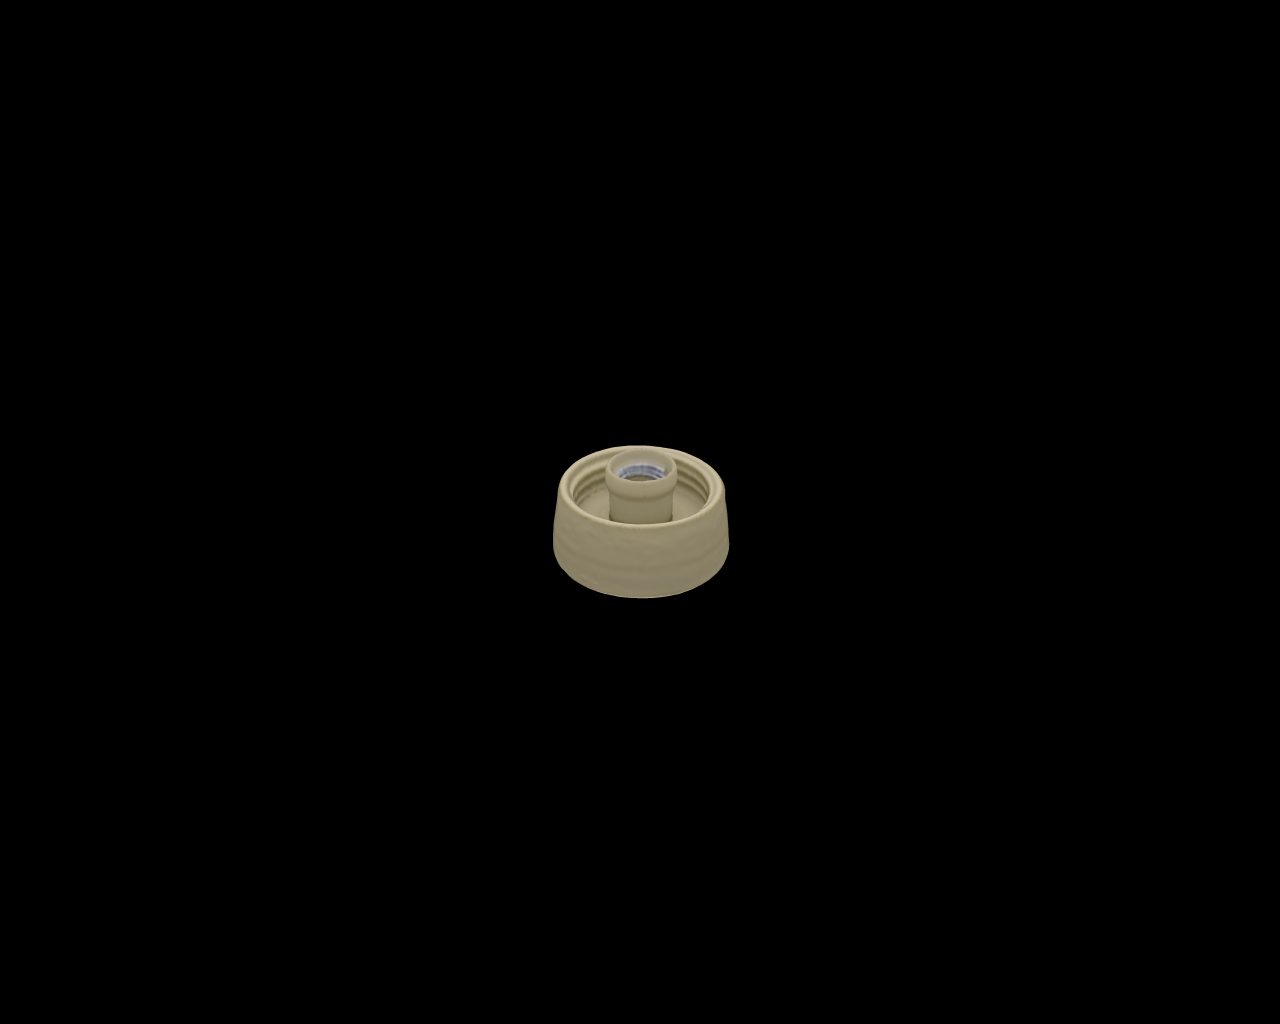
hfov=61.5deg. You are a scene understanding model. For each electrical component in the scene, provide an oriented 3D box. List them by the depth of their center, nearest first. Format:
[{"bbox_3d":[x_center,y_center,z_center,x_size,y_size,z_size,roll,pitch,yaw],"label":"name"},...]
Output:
[{"bbox_3d":[0.001,-0.003,0.650,0.108,0.060,0.108,0,32,0],"label":"electrical component"}]
